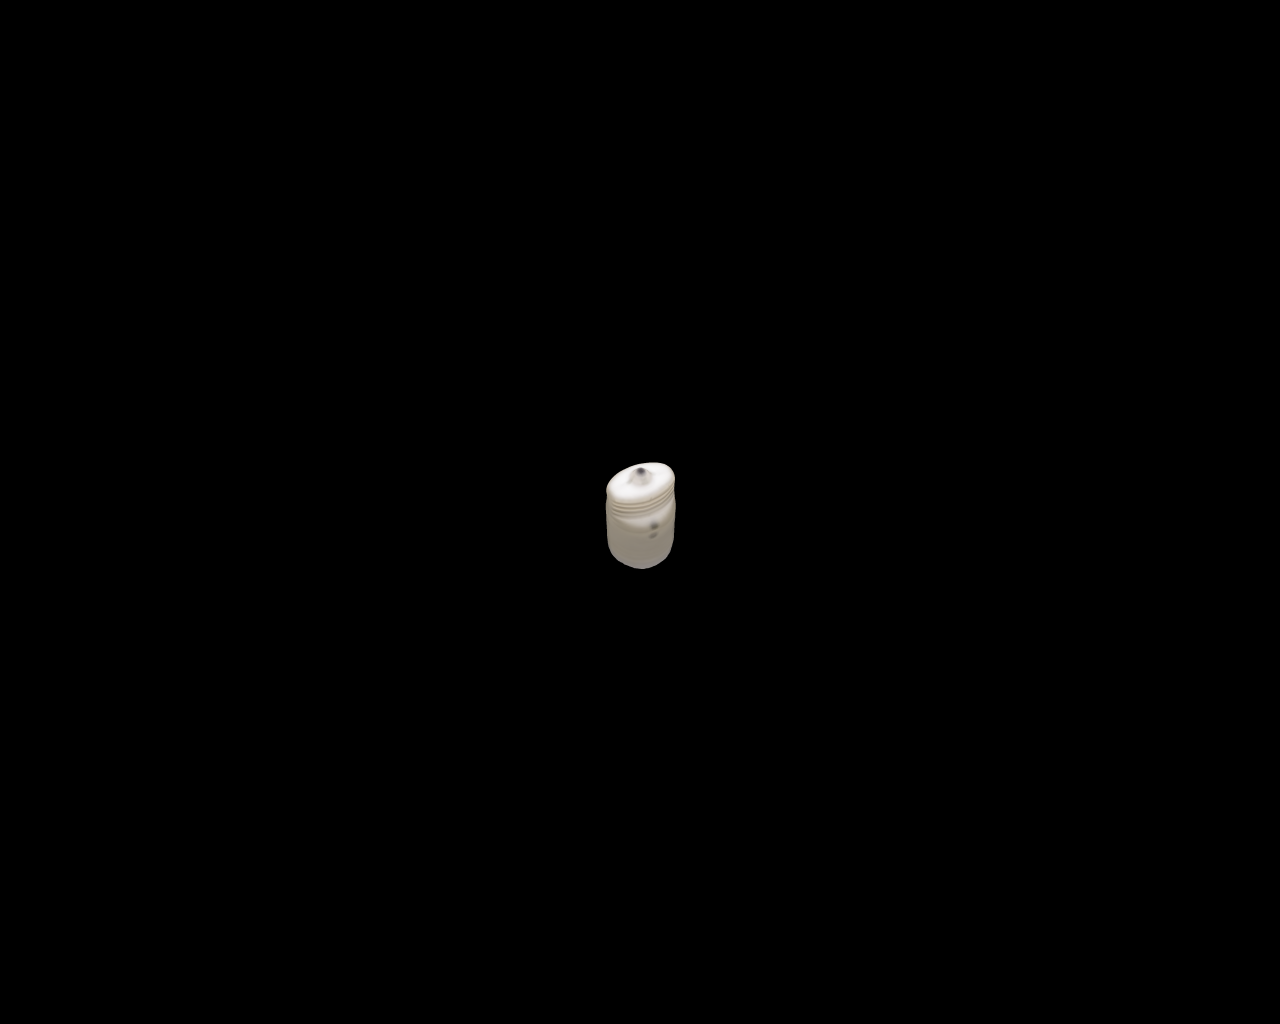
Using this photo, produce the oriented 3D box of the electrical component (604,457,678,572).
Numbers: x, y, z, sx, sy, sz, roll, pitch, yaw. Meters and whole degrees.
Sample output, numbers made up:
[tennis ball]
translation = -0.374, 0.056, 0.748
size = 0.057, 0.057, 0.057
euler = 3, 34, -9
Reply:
[electrical component]
translation = 0.001, -0.003, 0.650
size = 0.043, 0.043, 0.080
euler = 0, -34, 0
